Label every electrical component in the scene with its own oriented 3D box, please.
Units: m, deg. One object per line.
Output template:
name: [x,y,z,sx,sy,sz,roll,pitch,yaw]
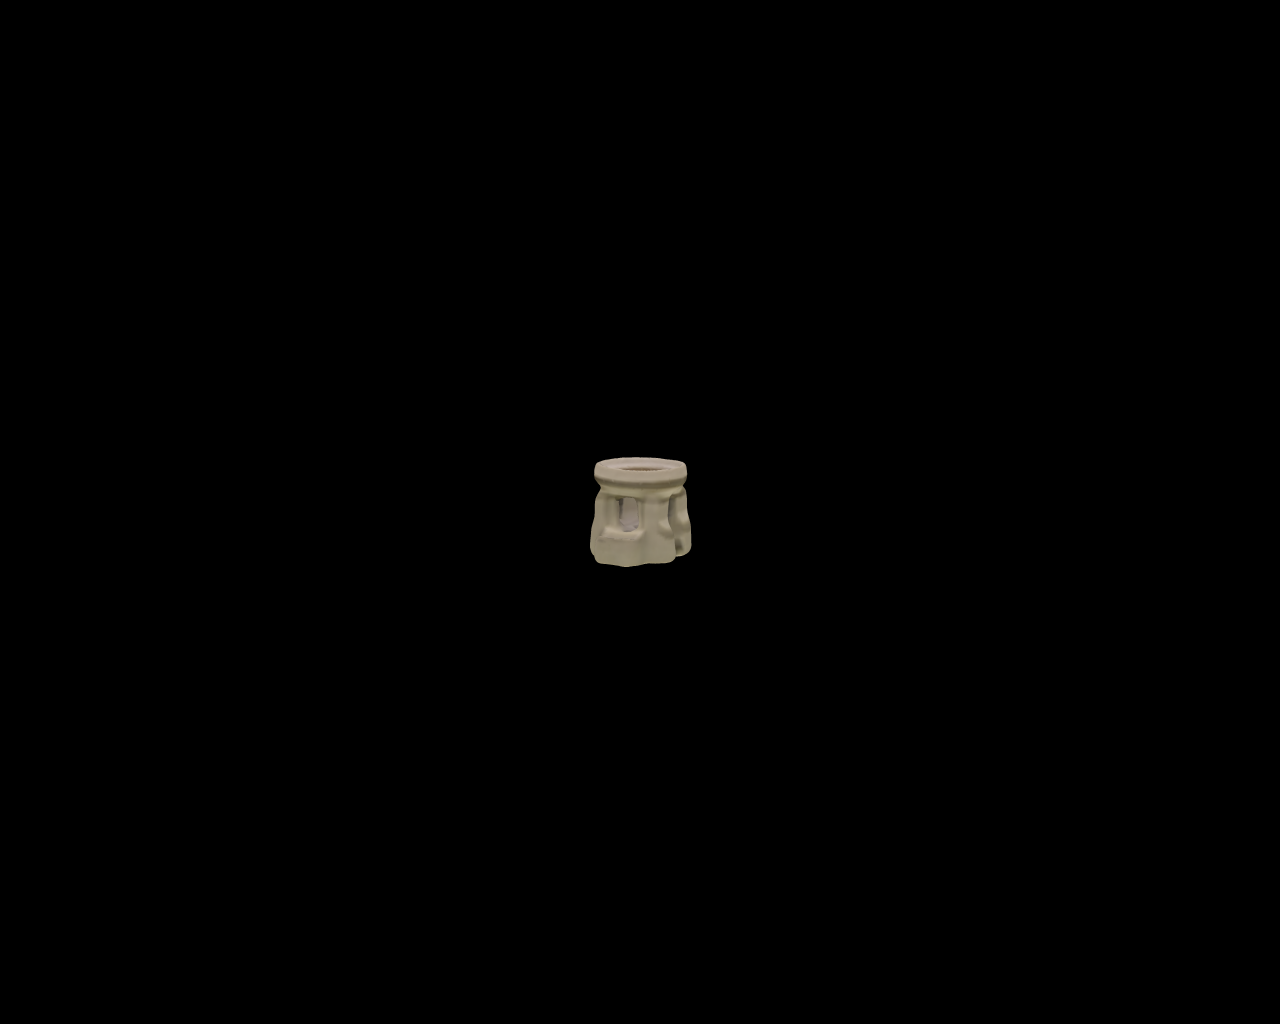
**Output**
electrical component: [0.001,-0.003,0.650,0.058,0.057,0.078,6,13,27]
